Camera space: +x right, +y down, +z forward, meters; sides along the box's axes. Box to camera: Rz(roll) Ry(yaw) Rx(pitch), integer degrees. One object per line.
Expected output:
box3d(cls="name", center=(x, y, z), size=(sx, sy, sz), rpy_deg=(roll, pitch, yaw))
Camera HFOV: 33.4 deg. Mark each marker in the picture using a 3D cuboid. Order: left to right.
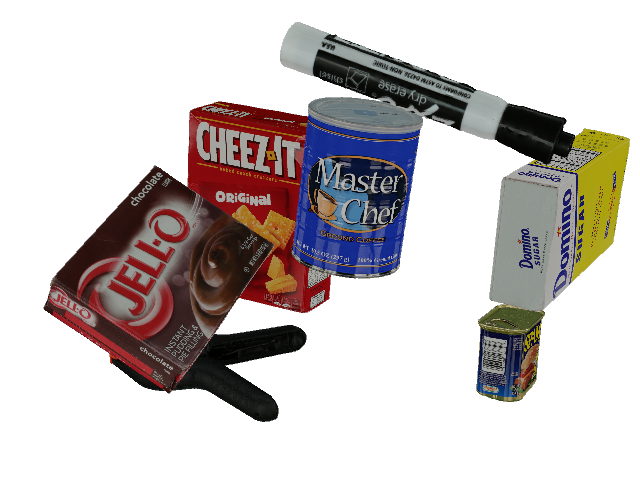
box3d(cls="marker", center=(0.041, -0.058, 0.421), size=(0.121, 0.020, 0.020), rpy_deg=(22, 5, 13))

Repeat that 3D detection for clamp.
box3d(cls="clamp", center=(-0.096, 0.099, 0.926), size=(0.172, 0.039, 0.120), rpy_deg=(13, 26, 16))

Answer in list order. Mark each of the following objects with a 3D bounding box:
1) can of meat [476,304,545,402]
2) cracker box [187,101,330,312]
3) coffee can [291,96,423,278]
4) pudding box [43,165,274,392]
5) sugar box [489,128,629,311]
box3d(cls="can of meat", center=(0.211, 0.125, 1.193), size=(0.058, 0.084, 0.102), rpy_deg=(8, 13, 25))
box3d(cls="cracker box", center=(-0.070, -0.038, 1.216), size=(0.164, 0.214, 0.072), rpy_deg=(13, 22, 26))
box3d(cls="coffee can", center=(0.032, -0.049, 0.966), size=(0.103, 0.140, 0.103), rpy_deg=(6, 20, -2))
box3d(cls="pudding box", center=(-0.094, 0.021, 0.630), size=(0.090, 0.113, 0.039), rpy_deg=(34, -43, 0))
box3d(cls="sugar box", center=(0.180, -0.019, 0.788), size=(0.048, 0.093, 0.176), rpy_deg=(13, 23, 25))
